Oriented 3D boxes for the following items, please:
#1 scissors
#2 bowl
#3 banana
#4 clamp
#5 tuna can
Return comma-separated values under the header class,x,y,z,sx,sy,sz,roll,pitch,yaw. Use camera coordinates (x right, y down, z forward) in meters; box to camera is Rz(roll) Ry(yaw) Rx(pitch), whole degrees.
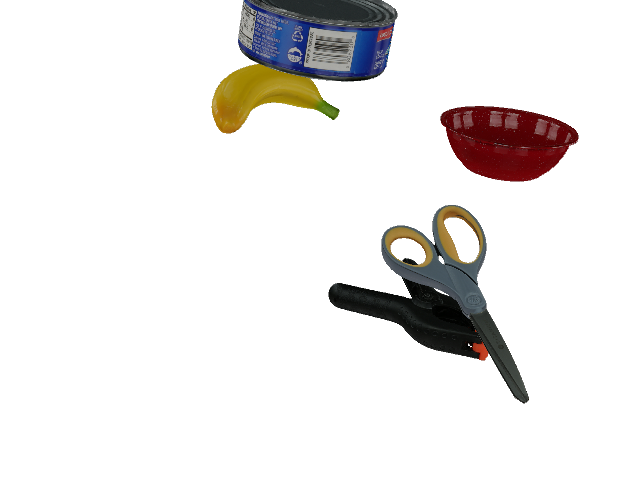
class,x,y,z,sx,sy,sz,roll,pitch,yaw
scissors,0.100,0.046,0.841,0.096,0.201,0.016,-3,-44,1
bowl,0.217,-0.110,1.254,0.162,0.055,0.162,5,23,-2
banana,-0.050,-0.134,0.978,0.070,0.037,0.197,36,27,19
clamp,0.107,0.066,1.068,0.172,0.039,0.120,26,39,31
tuna can,-0.002,-0.117,0.591,0.086,0.034,0.086,8,25,-4
